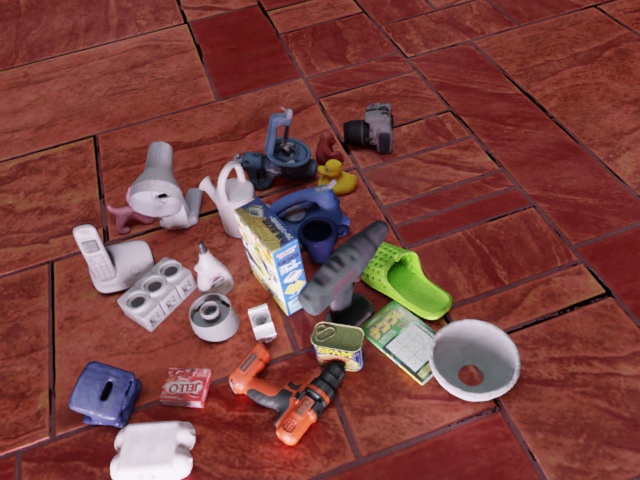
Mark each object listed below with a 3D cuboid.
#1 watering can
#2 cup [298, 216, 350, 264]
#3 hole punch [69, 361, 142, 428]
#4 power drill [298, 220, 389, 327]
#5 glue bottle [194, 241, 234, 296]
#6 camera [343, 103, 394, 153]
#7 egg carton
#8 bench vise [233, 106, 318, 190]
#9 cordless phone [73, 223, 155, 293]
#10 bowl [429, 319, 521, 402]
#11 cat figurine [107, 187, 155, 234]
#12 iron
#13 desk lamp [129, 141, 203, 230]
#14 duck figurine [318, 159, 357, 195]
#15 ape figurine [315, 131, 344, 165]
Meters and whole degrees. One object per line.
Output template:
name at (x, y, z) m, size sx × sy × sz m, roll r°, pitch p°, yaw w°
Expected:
watering can at (-0.211, -0.105, 1.375) m, size 0.172 × 0.194 × 0.101 m, roll 1°, pitch 48°, yaw 9°
cup at (0.012, 0.005, 1.313) m, size 0.118 × 0.095 × 0.091 m, roll -11°, pitch 48°, yaw -2°
hole punch at (-0.414, 0.297, 1.112) m, size 0.101 × 0.091 × 0.108 m, roll 3°, pitch 49°, yaw 10°
power drill at (0.057, 0.089, 1.155) m, size 0.230 × 0.209 × 0.075 m, roll -39°, pitch 54°, yaw -25°
glue bottle at (-0.238, 0.064, 1.241) m, size 0.078 × 0.173 × 0.037 m, roll -39°, pitch 54°, yaw -24°
camera at (0.134, -0.317, 1.581) m, size 0.136 × 0.101 × 0.143 m, roll -3°, pitch 48°, yaw 6°
egg carton at (-0.300, 0.384, 1.033) m, size 0.150 × 0.069 × 0.107 m, roll -6°, pitch 48°, yaw 3°
bench vise at (-0.118, -0.226, 1.453) m, size 0.207 × 0.220 × 0.121 m, roll -20°, pitch 49°, yaw -10°
cordless phone at (-0.464, 0.028, 1.297) m, size 0.147 × 0.185 × 0.094 m, roll -16°, pitch 48°, yaw -6°
bowl at (0.287, 0.237, 1.080) m, size 0.167 × 0.075 × 0.167 m, roll -4°, pitch 48°, yaw 5°
cat figurine at (-0.475, -0.092, 1.453) m, size 0.128 × 0.118 × 0.067 m, roll -27°, pitch 50°, yaw -15°
iron at (-0.064, -0.057, 1.348) m, size 0.258 × 0.142 × 0.118 m, roll -18°, pitch 48°, yaw -9°
desk lamp at (-0.375, -0.119, 1.398) m, size 0.118 × 0.214 × 0.203 m, roll -5°, pitch 48°, yaw 4°
duck figurine at (0.043, -0.168, 1.470) m, size 0.104 × 0.086 × 0.077 m, roll 5°, pitch 49°, yaw 12°
ape figurine at (0.022, -0.252, 1.543) m, size 0.076 × 0.092 × 0.077 m, roll -12°, pitch 48°, yaw -3°
